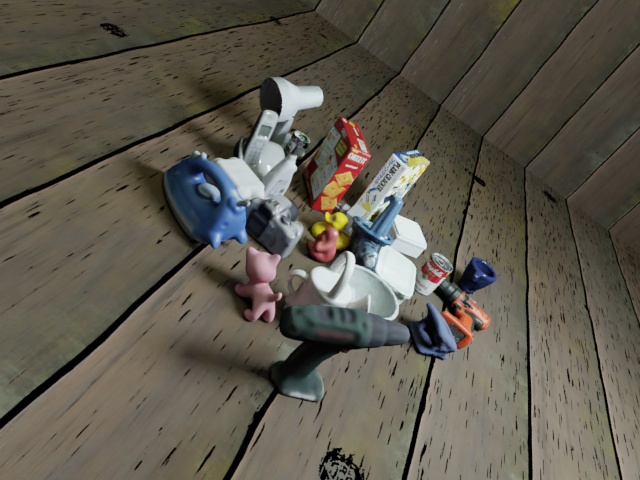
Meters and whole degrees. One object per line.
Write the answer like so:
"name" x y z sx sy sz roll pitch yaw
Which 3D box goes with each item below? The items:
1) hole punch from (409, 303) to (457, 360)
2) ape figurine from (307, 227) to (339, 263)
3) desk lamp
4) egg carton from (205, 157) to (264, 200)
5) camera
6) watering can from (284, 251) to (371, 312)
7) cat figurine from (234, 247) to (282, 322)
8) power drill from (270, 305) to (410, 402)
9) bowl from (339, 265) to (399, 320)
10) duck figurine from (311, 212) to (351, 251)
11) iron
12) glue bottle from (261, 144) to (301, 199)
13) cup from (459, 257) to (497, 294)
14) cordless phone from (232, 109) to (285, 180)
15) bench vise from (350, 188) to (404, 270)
"hole punch" 0.281 0.216 1.367 0.101 0.091 0.108 19 35 -28
"ape figurine" 0.013 0.005 1.378 0.076 0.092 0.078 43 31 11
"desk lamp" -0.095 -0.357 1.637 0.204 0.213 0.117 -2 48 -47
"egg carton" -0.202 -0.135 1.370 0.150 0.069 0.107 49 33 19
"camera" -0.091 -0.050 1.339 0.143 0.100 0.137 42 31 9
"watering can" 0.021 0.103 1.155 0.173 0.194 0.100 15 37 -32
"cat figurine" -0.112 0.080 1.126 0.067 0.117 0.127 5 43 -42
"power drill" 0.016 0.195 1.012 0.230 0.208 0.075 20 35 -27
"bowl" 0.091 0.138 1.295 0.168 0.074 0.167 26 32 -18
"duck figurine" 0.041 -0.029 1.458 0.104 0.086 0.077 35 31 -4
"iron" -0.243 -0.107 1.221 0.119 0.141 0.258 -11 55 -51
"glue bottle" -0.093 -0.169 1.426 0.078 0.173 0.037 -5 50 -48
"cup" 0.447 0.116 1.667 0.091 0.095 0.118 45 32 14
"cordless phone" -0.134 -0.244 1.473 0.148 0.185 0.094 2 45 -44
"bench vise" 0.149 -0.012 1.415 0.122 0.219 0.207 19 35 -27
